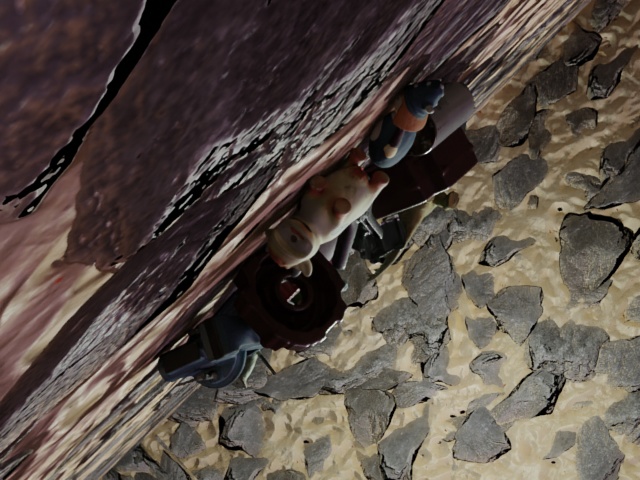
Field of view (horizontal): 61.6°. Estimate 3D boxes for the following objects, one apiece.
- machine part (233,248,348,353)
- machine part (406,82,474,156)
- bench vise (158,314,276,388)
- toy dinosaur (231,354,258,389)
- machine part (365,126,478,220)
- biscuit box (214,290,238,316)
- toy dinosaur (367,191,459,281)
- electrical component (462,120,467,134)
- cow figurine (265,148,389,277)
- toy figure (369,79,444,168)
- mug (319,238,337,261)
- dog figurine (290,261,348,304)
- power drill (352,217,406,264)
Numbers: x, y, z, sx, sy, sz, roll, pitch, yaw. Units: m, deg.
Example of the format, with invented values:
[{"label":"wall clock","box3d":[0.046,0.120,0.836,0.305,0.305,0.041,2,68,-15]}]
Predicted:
[{"label":"machine part","box3d":[-0.045,0.083,0.819,0.179,0.179,0.056,-41,178,-40]},{"label":"machine part","box3d":[0.182,-0.195,0.851,0.243,0.079,0.079,-38,173,-46]},{"label":"bench vise","box3d":[-0.147,0.175,0.922,0.223,0.129,0.240,-37,159,12]},{"label":"toy dinosaur","box3d":[-0.152,0.183,1.198,0.404,0.131,0.192,-56,-173,31]},{"label":"machine part","box3d":[0.163,-0.121,0.971,0.201,0.087,0.201,-19,-167,44]},{"label":"biscuit box","box3d":[-0.181,0.168,1.051,0.202,0.063,0.059,-46,177,29]},{"label":"toy dinosaur","box3d":[0.238,-0.111,1.299,0.199,0.105,0.471,-1,-119,63]},{"label":"electrical component","box3d":[0.257,-0.223,1.082,0.134,0.058,0.114,-39,139,-45]},{"label":"cow figurine","box3d":[-0.001,-0.031,0.725,0.195,0.085,0.127,-42,169,-40]},{"label":"toy figure","box3d":[0.110,-0.153,0.703,0.058,0.064,0.154,-2,152,-20]},{"label":"mug","box3d":[-0.002,-0.003,1.001,0.107,0.081,0.109,-49,-171,-27]},{"label":"dog figurine","box3d":[-0.036,0.128,1.151,0.192,0.108,0.219,-3,-150,26]},{"label":"power drill","box3d":[0.091,-0.025,1.162,0.232,0.085,0.208,-28,-151,-24]}]
